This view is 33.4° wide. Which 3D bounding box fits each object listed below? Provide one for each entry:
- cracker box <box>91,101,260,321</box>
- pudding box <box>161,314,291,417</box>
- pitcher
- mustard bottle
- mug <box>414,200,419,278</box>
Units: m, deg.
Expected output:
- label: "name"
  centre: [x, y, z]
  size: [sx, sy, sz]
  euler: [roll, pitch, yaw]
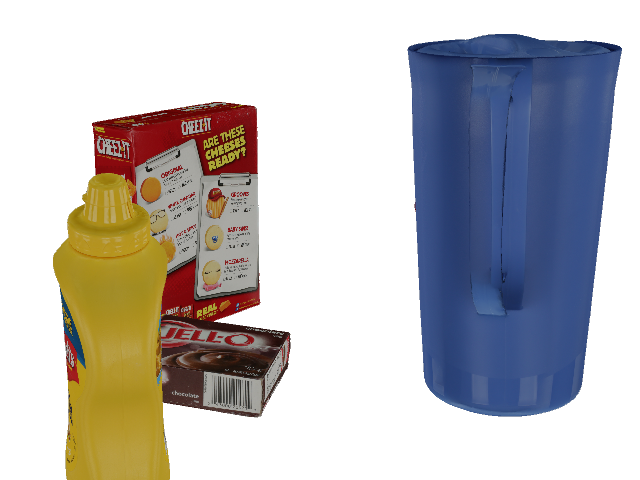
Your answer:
- label: "cracker box"
  centre: [-0.140, -0.022, 1.064]
  size: [0.072, 0.214, 0.163]
  euler: [12, 20, 39]
- label: "pudding box"
  centre: [-0.088, 0.098, 0.851]
  size: [0.113, 0.039, 0.090]
  euler: [9, 21, 9]
- label: "pitcher"
  centre: [0.120, -0.010, 0.696]
  size: [0.149, 0.243, 0.145]
  euler: [-9, 17, -28]
- label: "mustard bottle"
  centre: [-0.110, 0.054, 0.568]
  size: [0.058, 0.192, 0.096]
  euler: [-3, 29, -13]
- label: "mug"
  centre: [0.134, 0.010, 0.917]
  size: [0.093, 0.081, 0.117]
  euler: [-21, 38, -28]
